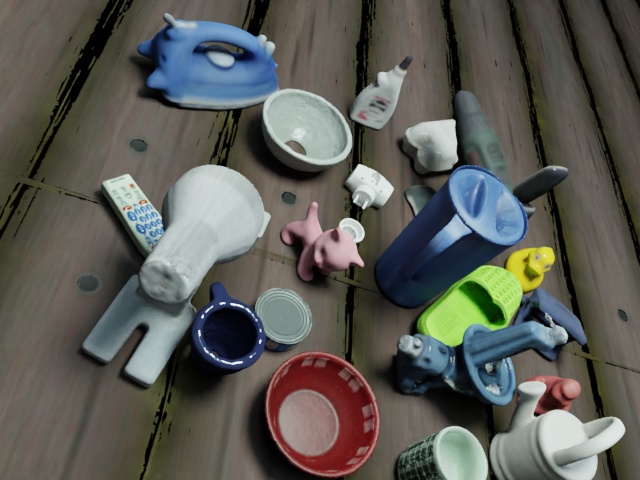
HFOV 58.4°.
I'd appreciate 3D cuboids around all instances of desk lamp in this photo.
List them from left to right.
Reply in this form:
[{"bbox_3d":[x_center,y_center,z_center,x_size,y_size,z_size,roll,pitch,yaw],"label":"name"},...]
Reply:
[{"bbox_3d":[-0.167,0.038,0.677,0.118,0.213,0.203,31,49,-7],"label":"desk lamp"}]

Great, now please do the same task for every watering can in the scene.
[{"bbox_3d":[0.331,0.286,0.802,0.173,0.193,0.101,43,49,4],"label":"watering can"}]

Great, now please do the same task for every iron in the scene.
[{"bbox_3d":[-0.163,-0.307,0.964,0.259,0.141,0.118,-5,61,-32],"label":"iron"}]

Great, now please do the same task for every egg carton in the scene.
[{"bbox_3d":[0.241,-0.187,1.158,0.151,0.069,0.107,-15,67,-36],"label":"egg carton"}]

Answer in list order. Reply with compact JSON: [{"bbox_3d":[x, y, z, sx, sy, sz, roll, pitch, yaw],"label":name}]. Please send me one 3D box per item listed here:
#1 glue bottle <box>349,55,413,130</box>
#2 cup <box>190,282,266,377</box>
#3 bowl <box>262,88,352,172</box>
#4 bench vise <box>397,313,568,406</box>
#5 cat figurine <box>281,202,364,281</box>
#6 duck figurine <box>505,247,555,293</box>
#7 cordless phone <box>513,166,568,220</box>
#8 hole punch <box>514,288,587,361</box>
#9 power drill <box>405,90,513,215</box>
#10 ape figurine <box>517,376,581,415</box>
[{"bbox_3d":[0.125,-0.286,1.091,0.078,0.173,0.037,14,53,-20],"label":"glue bottle"},{"bbox_3d":[-0.129,0.122,0.720,0.092,0.094,0.117,-4,61,-31],"label":"cup"},{"bbox_3d":[-0.033,-0.177,0.993,0.168,0.074,0.167,15,53,-20],"label":"bowl"},{"bbox_3d":[0.221,0.171,0.801,0.208,0.219,0.121,1,59,-29],"label":"bench vise"},{"bbox_3d":[0.008,0.003,0.864,0.067,0.117,0.127,-13,66,-35],"label":"cat figurine"},{"bbox_3d":[0.407,0.043,1.083,0.077,0.086,0.105,42,48,3],"label":"duck figurine"},{"bbox_3d":[0.361,-0.093,1.084,0.148,0.184,0.094,2,58,-28],"label":"cordless phone"},{"bbox_3d":[0.414,0.139,1.019,0.108,0.091,0.101,40,48,0],"label":"hole punch"},{"bbox_3d":[0.244,-0.115,1.018,0.076,0.208,0.229,-7,62,-32],"label":"power drill"},{"bbox_3d":[0.377,0.248,0.922,0.076,0.092,0.077,-17,68,-36],"label":"ape figurine"}]
